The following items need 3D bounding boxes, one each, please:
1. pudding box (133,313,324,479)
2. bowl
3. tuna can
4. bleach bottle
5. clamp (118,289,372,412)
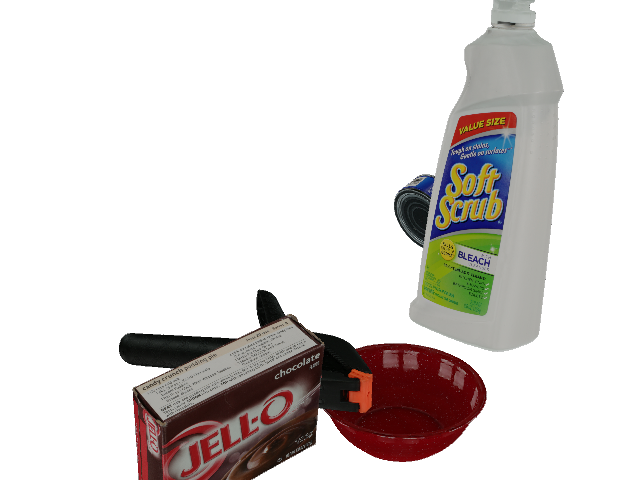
[{"bbox_3d":[-0.053,0.104,0.626,0.113,0.090,0.039,-26,49,-31],"label":"pudding box"},{"bbox_3d":[0.076,0.161,1.017,0.162,0.055,0.162,-1,26,0],"label":"bowl"},{"bbox_3d":[0.126,-0.031,1.227,0.033,0.086,0.086,-37,21,-31],"label":"tuna can"},{"bbox_3d":[0.124,-0.051,0.787,0.067,0.251,0.103,-13,22,-41],"label":"bleach bottle"},{"bbox_3d":[-0.035,0.088,0.861,0.210,0.036,0.164,13,23,35],"label":"clamp"}]
